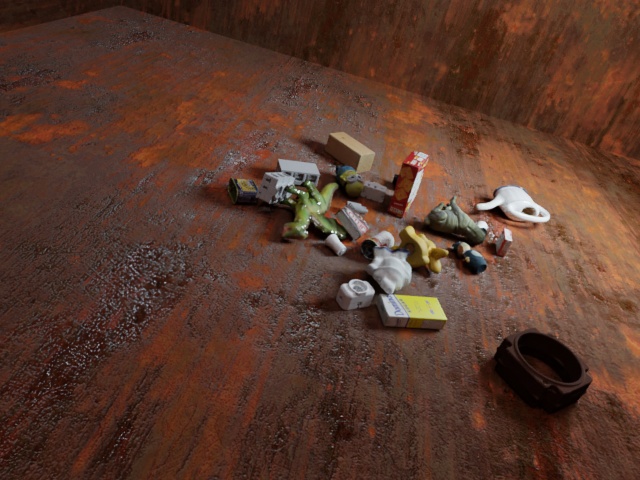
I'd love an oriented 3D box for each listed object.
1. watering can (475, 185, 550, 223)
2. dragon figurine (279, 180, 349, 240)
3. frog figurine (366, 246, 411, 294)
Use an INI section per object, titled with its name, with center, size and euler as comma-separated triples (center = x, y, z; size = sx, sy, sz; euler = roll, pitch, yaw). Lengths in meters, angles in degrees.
[watering can]
center = 0.788, -0.154, 2.156
size = 0.347, 0.102, 0.229
euler = 11, 31, -10
[dragon figurine]
center = 0.005, -0.088, 1.740
size = 0.414, 0.120, 0.245
euler = -20, 64, -47
[frog figurine]
center = 0.203, 0.105, 1.502
size = 0.137, 0.120, 0.163
euler = 22, 44, -17
